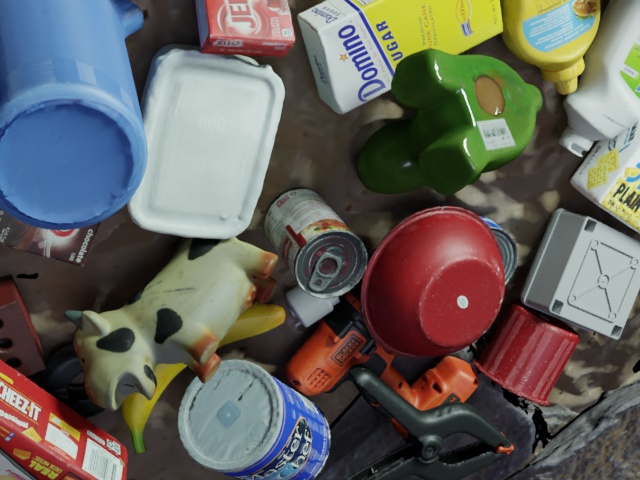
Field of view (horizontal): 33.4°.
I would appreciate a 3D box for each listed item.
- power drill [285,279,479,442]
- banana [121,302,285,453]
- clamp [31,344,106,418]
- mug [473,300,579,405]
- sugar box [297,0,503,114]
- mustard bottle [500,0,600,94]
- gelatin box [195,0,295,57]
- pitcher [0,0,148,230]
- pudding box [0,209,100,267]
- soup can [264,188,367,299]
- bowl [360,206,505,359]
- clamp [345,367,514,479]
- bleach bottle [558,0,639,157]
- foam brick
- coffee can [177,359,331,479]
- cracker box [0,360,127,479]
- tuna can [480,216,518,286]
[{"bbox_3d":[0.080,0.115,1.103,0.184,0.057,0.187,-47,120,6],"label":"power drill"},{"bbox_3d":[-0.125,0.114,1.028,0.198,0.037,0.069,-42,109,-3],"label":"banana"},{"bbox_3d":[-0.246,0.157,1.008,0.171,0.039,0.120,-26,131,-5],"label":"clamp"},{"bbox_3d":[0.229,0.119,1.149,0.117,0.093,0.081,11,109,-59],"label":"mug"},{"bbox_3d":[0.074,-0.189,0.935,0.176,0.048,0.093,-31,134,-13],"label":"sugar box"},{"bbox_3d":[0.208,-0.220,0.980,0.096,0.058,0.191,-29,122,-11],"label":"mustard bottle"},{"bbox_3d":[-0.064,-0.195,0.874,0.073,0.089,0.030,0,159,-21],"label":"gelatin box"},{"bbox_3d":[-0.205,-0.108,0.768,0.144,0.243,0.149,31,108,-33],"label":"pitcher"},{"bbox_3d":[-0.228,-0.042,0.913,0.089,0.039,0.113,17,108,-28],"label":"pudding box"},{"bbox_3d":[-0.006,0.001,0.982,0.068,0.102,0.068,-9,118,-17],"label":"soup can"},{"bbox_3d":[0.122,0.051,1.032,0.161,0.055,0.162,-9,112,-23],"label":"bowl"},{"bbox_3d":[0.103,0.200,1.095,0.209,0.036,0.165,-2,115,-19],"label":"clamp"},{"bbox_3d":[0.305,-0.196,1.029,0.102,0.068,0.251,22,108,-29],"label":"bleach bottle"},{"bbox_3d":[-0.282,0.081,0.946,0.053,0.051,0.078,-21,121,-10],"label":"foam brick"},{"bbox_3d":[-0.060,0.181,1.021,0.103,0.103,0.140,-40,151,2],"label":"coffee can"},{"bbox_3d":[-0.306,0.216,0.960,0.214,0.072,0.164,-33,124,22],"label":"cracker box"},{"bbox_3d":[0.157,0.019,1.095,0.086,0.034,0.086,-9,118,-17],"label":"tuna can"}]
